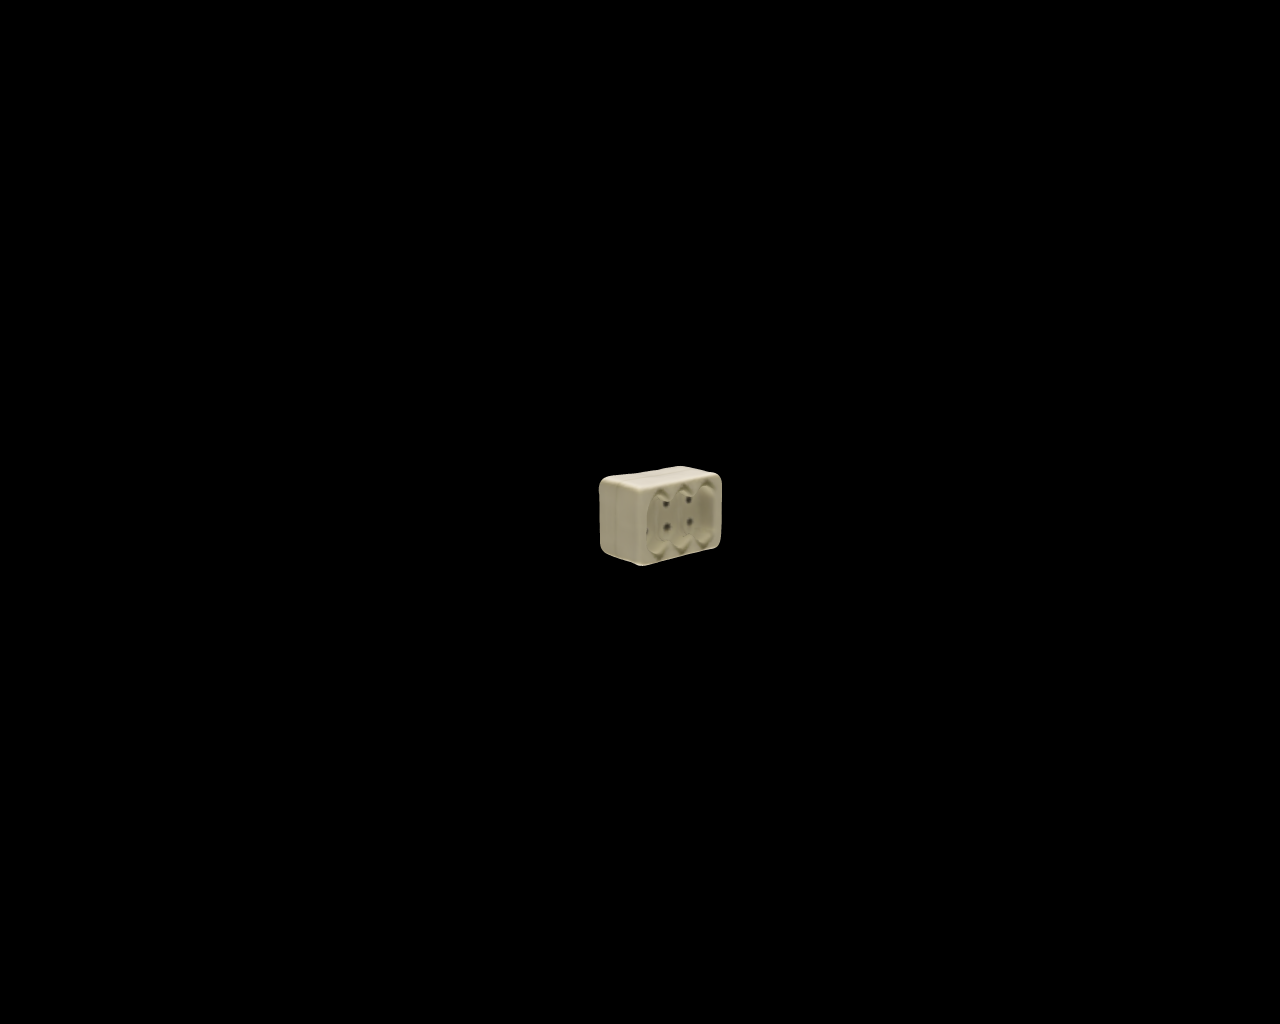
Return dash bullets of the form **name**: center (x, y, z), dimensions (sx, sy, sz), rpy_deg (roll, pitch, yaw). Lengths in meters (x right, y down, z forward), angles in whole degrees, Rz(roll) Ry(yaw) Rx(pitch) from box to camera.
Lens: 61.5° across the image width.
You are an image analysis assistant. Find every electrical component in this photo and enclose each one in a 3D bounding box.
- **electrical component**: center (0.001, -0.003, 0.650), dimensions (0.066, 0.047, 0.077), rpy_deg (-11, 18, -37)
